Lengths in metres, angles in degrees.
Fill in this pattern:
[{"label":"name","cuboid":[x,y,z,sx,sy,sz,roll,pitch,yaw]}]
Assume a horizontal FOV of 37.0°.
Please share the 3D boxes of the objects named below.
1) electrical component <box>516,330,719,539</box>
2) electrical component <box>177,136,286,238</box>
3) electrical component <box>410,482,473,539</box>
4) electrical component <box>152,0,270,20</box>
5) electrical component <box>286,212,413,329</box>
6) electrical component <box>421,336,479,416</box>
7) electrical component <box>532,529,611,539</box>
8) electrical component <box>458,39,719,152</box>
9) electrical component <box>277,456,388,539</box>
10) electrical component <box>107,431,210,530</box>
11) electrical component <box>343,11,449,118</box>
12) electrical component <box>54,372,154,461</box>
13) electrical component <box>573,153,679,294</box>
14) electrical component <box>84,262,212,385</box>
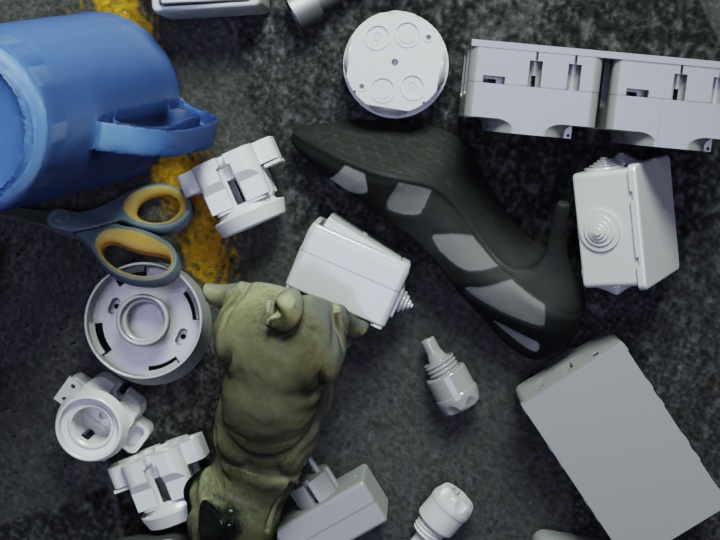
[{"label":"electrical component","cuboid":[0.198,0.133,0.829,0.089,0.061,0.150,-34,95,6]},{"label":"electrical component","cuboid":[-0.091,-0.060,0.820,0.078,0.058,0.057,-23,93,6]},{"label":"electrical component","cuboid":[0.060,0.201,0.859,0.035,0.035,0.061,38,100,-3]},{"label":"electrical component","cuboid":[-0.119,-0.221,0.798,0.096,0.061,0.061,-3,97,3]},{"label":"electrical component","cuboid":[0.000,0.000,0.821,0.096,0.061,0.061,24,98,0]},{"label":"electrical component","cuboid":[0.067,0.081,0.843,0.035,0.035,0.061,-28,93,6]},{"label":"electrical component","cuboid":[0.188,0.257,0.848,0.113,0.057,0.078,9,98,2]},{"label":"electrical component","cuboid":[0.168,-0.123,0.774,0.186,0.105,0.060,6,98,2]},{"label":"electrical component","cuboid":[-0.032,0.180,0.854,0.083,0.047,0.075,-31,95,6]},{"label":"electrical component","cuboid":[-0.153,0.169,0.854,0.078,0.058,0.057,-20,93,5]},{"label":"electrical component","cuboid":[0.027,-0.154,0.804,0.080,0.051,0.080,0,98,3]},{"label":"electrical component","cuboid":[-0.207,0.118,0.849,0.078,0.057,0.058,36,98,-2]},{"label":"electrical component","cuboid":[0.195,-0.035,0.790,0.048,0.100,0.099,-3,98,32]},{"label":"electrical component","cuboid":[-0.167,0.042,0.846,0.099,0.064,0.099,0,85,-3]}]
